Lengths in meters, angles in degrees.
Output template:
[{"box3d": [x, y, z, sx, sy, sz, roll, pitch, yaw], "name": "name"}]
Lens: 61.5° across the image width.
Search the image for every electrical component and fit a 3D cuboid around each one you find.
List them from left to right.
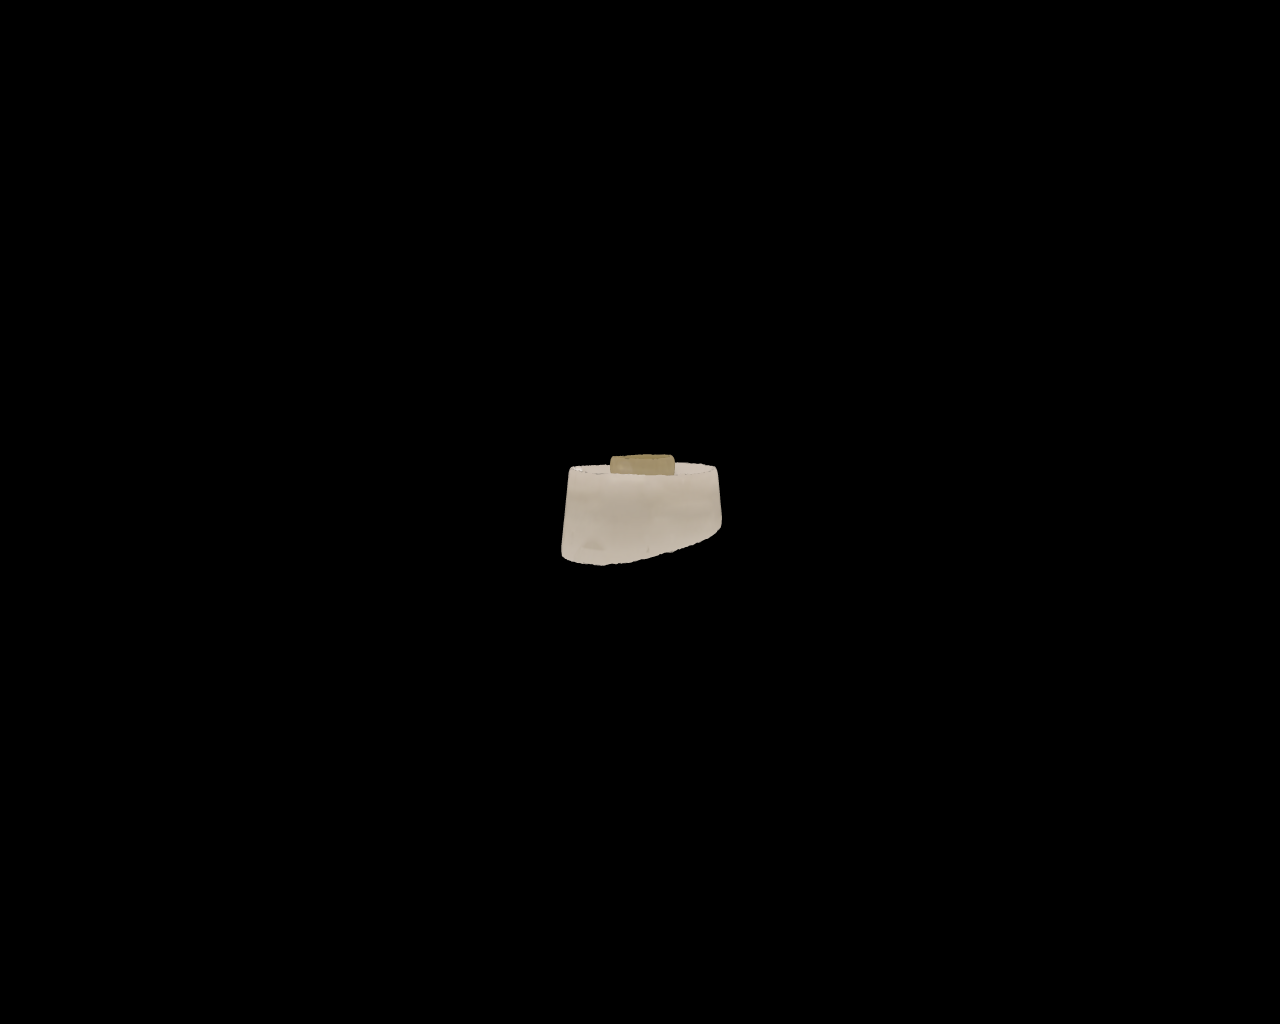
[{"box3d": [0.001, -0.003, 0.650, 0.099, 0.064, 0.099, 0, 7, 0], "name": "electrical component"}]
